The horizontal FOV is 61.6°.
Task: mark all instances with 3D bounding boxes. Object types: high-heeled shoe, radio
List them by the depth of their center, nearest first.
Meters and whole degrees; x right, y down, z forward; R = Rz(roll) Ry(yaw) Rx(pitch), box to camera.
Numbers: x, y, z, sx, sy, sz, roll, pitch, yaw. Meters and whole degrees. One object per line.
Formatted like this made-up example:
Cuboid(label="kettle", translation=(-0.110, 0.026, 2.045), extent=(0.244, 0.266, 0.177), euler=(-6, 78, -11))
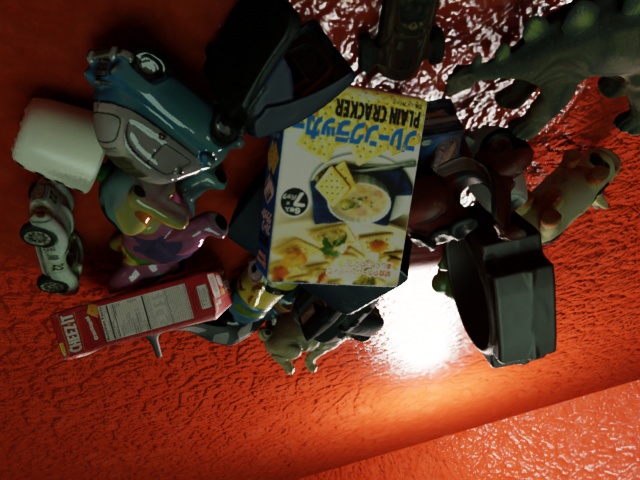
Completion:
Cuboid(label="radio", translation=(-0.001, -0.002, 0.718), extent=(0.229, 0.073, 0.131), euler=(35, 130, -17))
Cuboid(label="high-heeled shoe", translation=(-0.208, 0.118, 0.945), extent=(0.249, 0.086, 0.145), euler=(-18, 119, -27))

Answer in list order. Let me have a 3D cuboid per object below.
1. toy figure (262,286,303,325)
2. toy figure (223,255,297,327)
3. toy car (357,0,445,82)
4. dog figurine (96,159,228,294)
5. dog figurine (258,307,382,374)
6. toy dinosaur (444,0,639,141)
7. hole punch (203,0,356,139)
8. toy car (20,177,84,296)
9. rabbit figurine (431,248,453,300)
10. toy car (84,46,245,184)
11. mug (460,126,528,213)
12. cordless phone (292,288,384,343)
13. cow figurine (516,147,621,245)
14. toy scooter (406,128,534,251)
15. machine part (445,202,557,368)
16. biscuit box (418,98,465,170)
Cuboid(label="toy figure", translation=(-0.054, 0.094, 0.938), extent=(0.057, 0.064, 0.154), euler=(7, 144, -47))
Cuboid(label="toy figure", translation=(-0.098, 0.078, 0.885), extent=(0.089, 0.082, 0.180), euler=(-2, 143, -37))
Cuboid(label="toy car", translation=(0.086, -0.231, 0.496), extent=(0.089, 0.053, 0.202), euler=(-5, 148, -7))
Cuboid(label="dog figurine", translation=(-0.225, -0.014, 0.672), extent=(0.219, 0.108, 0.191), euler=(-31, 148, 30))
Cuboid(label="dog figurine", translation=(0.001, 0.158, 1.009), extent=(0.190, 0.121, 0.172), euler=(-37, 151, 30))
Cuboid(label="toy dinosaur", translation=(0.352, -0.215, 0.570), extent=(0.472, 0.105, 0.198), euler=(-12, 145, -10))
Cuboid(label="hole punch", translation=(-0.041, -0.159, 0.495), extent=(0.092, 0.142, 0.116), euler=(17, 126, -44))
Cuboid(label="toy car", translation=(-0.336, 0.001, 0.685), extent=(0.056, 0.073, 0.201), euler=(2, 145, -16))
Cuboid(label="rabbit figurine", translation=(0.259, 0.014, 0.910), extent=(0.159, 0.121, 0.170), euler=(4, 126, -13))
Cuboid(label="toy car", translation=(-0.159, -0.108, 0.522), extent=(0.109, 0.103, 0.161), euler=(13, 164, 40))
Cuboid(label="mug", translation=(0.225, -0.091, 0.708), extent=(0.081, 0.107, 0.109), euler=(-33, 144, 27))
Cuboid(label="cordless phone", translation=(0.061, 0.114, 0.893), extent=(0.184, 0.089, 0.146), euler=(18, 124, -38))
Cuboid(label="cow figurine", translation=(0.360, -0.065, 0.775), extent=(0.195, 0.086, 0.127), euler=(-39, 152, -14))
Cuboid(label="toy scooter", translation=(0.169, -0.041, 0.627), extent=(0.184, 0.135, 0.075), euler=(-26, 147, 23))
Cuboid(label="machine part", translation=(0.246, 0.060, 0.758), extent=(0.087, 0.201, 0.201), euler=(-11, 113, -1))
Cuboid(label="biscuit box", translation=(0.141, -0.092, 0.721), extent=(0.063, 0.059, 0.202), euler=(-11, 148, -3))
